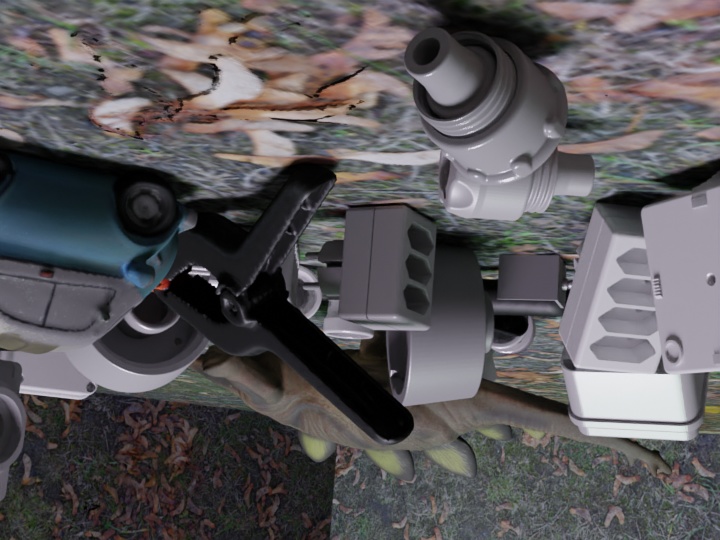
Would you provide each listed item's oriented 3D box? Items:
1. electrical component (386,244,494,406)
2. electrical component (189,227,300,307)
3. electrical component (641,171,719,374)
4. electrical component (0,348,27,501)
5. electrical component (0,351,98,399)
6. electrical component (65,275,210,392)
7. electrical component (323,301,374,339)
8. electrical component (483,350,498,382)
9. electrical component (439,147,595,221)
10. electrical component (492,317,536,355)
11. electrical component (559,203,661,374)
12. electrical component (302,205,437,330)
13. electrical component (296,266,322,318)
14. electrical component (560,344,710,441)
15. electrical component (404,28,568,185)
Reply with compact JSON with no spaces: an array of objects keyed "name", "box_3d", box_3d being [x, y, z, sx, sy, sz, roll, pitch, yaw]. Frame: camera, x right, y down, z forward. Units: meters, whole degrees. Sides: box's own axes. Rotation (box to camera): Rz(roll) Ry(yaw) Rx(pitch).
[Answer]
[{"name":"electrical component","box_3d":[0.054,0.034,0.702,0.060,0.108,0.108,0,170,-7]},{"name":"electrical component","box_3d":[-0.082,0.002,0.731,0.076,0.047,0.083,5,170,0]},{"name":"electrical component","box_3d":[0.179,0.003,0.496,0.048,0.099,0.100,-5,174,-25]},{"name":"electrical component","box_3d":[-0.264,0.048,0.674,0.060,0.186,0.105,-2,168,29]},{"name":"electrical component","box_3d":[-0.234,0.036,0.800,0.057,0.113,0.078,-2,168,45]},{"name":"electrical component","box_3d":[-0.152,0.028,0.750,0.108,0.108,0.060,9,162,-26]},{"name":"electrical component","box_3d":[-0.008,0.029,0.851,0.040,0.046,0.040,4,169,1]},{"name":"electrical component","box_3d":[0.104,0.073,1.014,0.047,0.065,0.077,-4,-165,41]},{"name":"electrical component","box_3d":[0.066,-0.042,0.450,0.062,0.043,0.043,4,170,-7]},{"name":"electrical component","box_3d":[0.121,0.046,0.895,0.045,0.045,0.055,1,170,17]},{"name":"electrical component","box_3d":[0.141,0.002,0.595,0.047,0.083,0.075,6,-152,-9]},{"name":"electrical component","box_3d":[0.000,0.000,0.637,0.077,0.065,0.047,-1,168,27]},{"name":"electrical component","box_3d":[-0.055,0.021,0.843,0.044,0.044,0.065,6,174,-8]},{"name":"electrical component","box_3d":[0.172,0.045,0.655,0.078,0.113,0.057,-1,129,25]},{"name":"electrical component","box_3d":[0.038,-0.060,0.364,0.048,0.048,0.062,-3,160,35]}]
